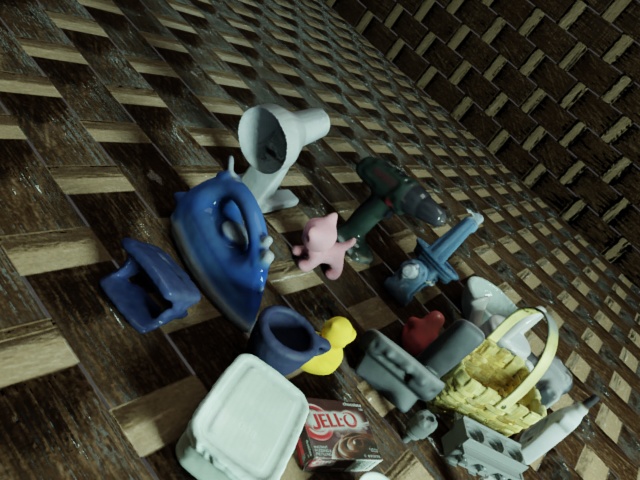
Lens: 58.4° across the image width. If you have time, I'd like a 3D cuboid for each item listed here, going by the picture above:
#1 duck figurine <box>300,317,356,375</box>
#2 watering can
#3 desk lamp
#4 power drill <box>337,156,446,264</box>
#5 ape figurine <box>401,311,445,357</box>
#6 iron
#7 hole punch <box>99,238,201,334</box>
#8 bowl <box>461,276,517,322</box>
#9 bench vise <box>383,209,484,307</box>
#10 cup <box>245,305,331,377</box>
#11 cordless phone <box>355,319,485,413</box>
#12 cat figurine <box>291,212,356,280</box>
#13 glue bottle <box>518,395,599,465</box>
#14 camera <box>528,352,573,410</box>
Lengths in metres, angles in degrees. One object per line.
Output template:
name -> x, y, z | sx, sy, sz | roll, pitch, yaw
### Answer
duck figurine -> 0.009, 0.150, 0.861 | 0.105, 0.086, 0.077 | 9, 40, -44
watering can -> 0.348, 0.186, 1.098 | 0.173, 0.194, 0.101 | 42, 27, 8
desk lamp -> -0.079, -0.162, 1.087 | 0.118, 0.213, 0.204 | 46, 28, 14
power drill -> 0.129, -0.053, 1.180 | 0.076, 0.208, 0.229 | 2, 45, -49
ape figurine -> 0.196, 0.167, 1.054 | 0.077, 0.092, 0.076 | 50, 29, 22
iron -> -0.125, -0.003, 0.869 | 0.119, 0.141, 0.257 | 6, 42, -46
hole punch -> -0.211, 0.048, 0.742 | 0.108, 0.091, 0.101 | 46, 28, 14
bowl -> 0.377, 0.166, 1.294 | 0.168, 0.074, 0.167 | 29, 29, -17
bench vise -> 0.245, 0.040, 1.167 | 0.121, 0.219, 0.208 | 40, 27, 2
cup -> -0.052, 0.152, 0.773 | 0.118, 0.095, 0.091 | 20, 33, -32
cordless phone -> 0.155, 0.167, 0.904 | 0.147, 0.185, 0.094 | 37, 27, -3
cat figurine -> 0.010, 0.004, 1.048 | 0.128, 0.117, 0.067 | 16, 35, -36
glue bottle -> 0.416, 0.323, 0.997 | 0.037, 0.173, 0.078 | 45, 28, 13
camera -> 0.451, 0.270, 1.198 | 0.136, 0.100, 0.144 | 47, 29, 17
